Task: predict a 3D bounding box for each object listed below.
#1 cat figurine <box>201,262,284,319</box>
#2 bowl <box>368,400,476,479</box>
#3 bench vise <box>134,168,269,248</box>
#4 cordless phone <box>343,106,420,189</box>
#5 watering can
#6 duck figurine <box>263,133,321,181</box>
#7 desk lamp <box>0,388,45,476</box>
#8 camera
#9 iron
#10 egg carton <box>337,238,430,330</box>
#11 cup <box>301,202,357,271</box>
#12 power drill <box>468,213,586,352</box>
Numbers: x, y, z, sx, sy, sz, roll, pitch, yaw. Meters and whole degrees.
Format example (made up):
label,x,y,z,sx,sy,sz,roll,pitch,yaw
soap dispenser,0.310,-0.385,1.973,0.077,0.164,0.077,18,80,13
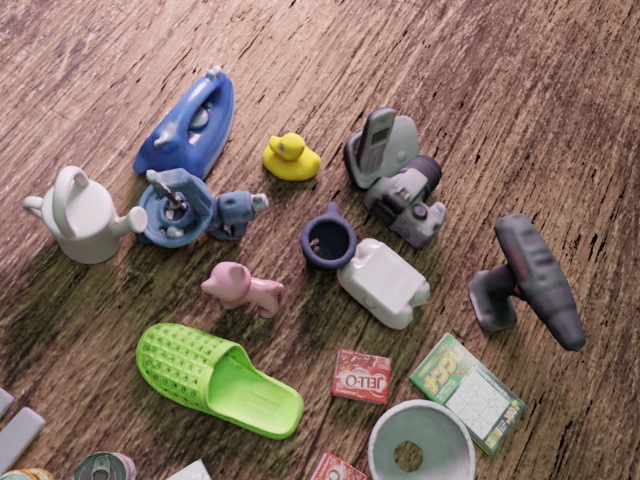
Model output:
label,x,y,z,sx,sy,sz,roll,pitch,yaw
cat figurine,-0.118,0.071,0.895,0.128,0.117,0.067,11,68,-7
bowl,0.146,0.333,0.873,0.167,0.074,0.167,4,70,-10
bench vise,-0.188,-0.067,0.877,0.208,0.219,0.121,-25,76,-18
cordless phone,0.120,-0.178,0.996,0.148,0.185,0.094,-29,78,-19
watering can,-0.349,-0.041,0.850,0.173,0.194,0.101,-10,72,-14
duck figurine,-0.047,-0.153,1.008,0.104,0.086,0.077,15,68,-5
desk lamp,-0.473,0.275,0.700,0.118,0.213,0.203,33,68,3
camera,0.172,-0.082,1.016,0.143,0.100,0.137,40,68,5
iron,-0.212,-0.214,0.968,0.118,0.141,0.258,26,68,0
egg carton,0.106,0.074,0.963,0.150,0.069,0.107,39,68,5
cup,0.009,0.003,0.957,0.092,0.095,0.118,8,69,-8
power drill,0.325,0.083,0.927,0.076,0.208,0.229,-11,73,-14
